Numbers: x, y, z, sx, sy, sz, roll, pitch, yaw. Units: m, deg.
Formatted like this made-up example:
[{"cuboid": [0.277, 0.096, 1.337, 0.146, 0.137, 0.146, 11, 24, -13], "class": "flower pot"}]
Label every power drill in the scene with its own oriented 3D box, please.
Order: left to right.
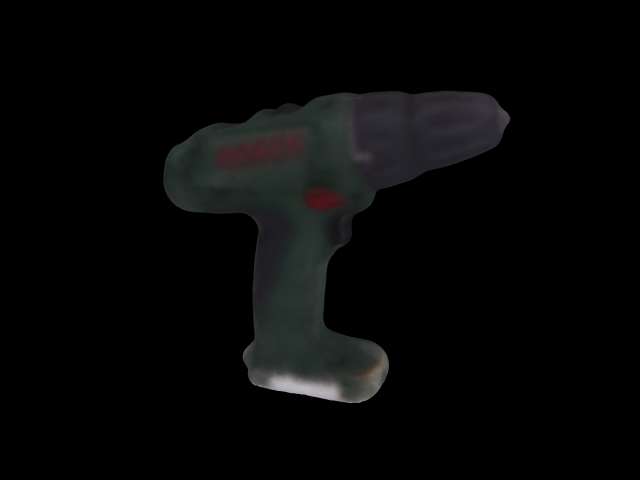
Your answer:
[{"cuboid": [0.004, 0.001, 0.400, 0.229, 0.208, 0.076, 6, 20, 16], "class": "power drill"}]
